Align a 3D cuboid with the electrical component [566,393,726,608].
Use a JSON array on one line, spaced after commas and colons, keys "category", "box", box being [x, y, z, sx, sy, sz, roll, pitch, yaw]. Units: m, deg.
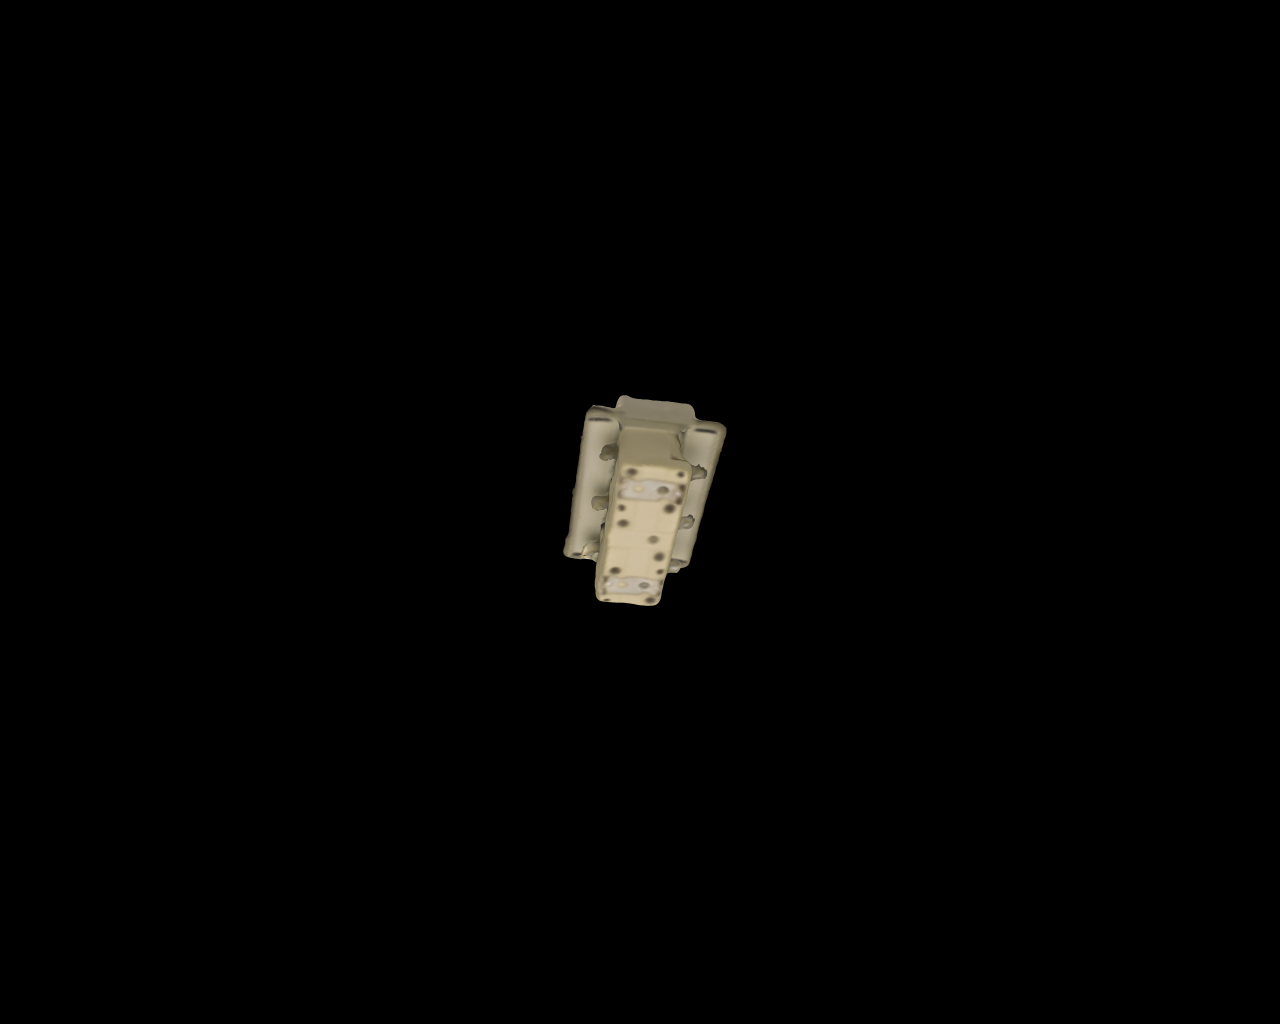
[{"category": "electrical component", "box": [0.001, -0.003, 0.650, 0.079, 0.121, 0.063, 7, 43, -7]}]
